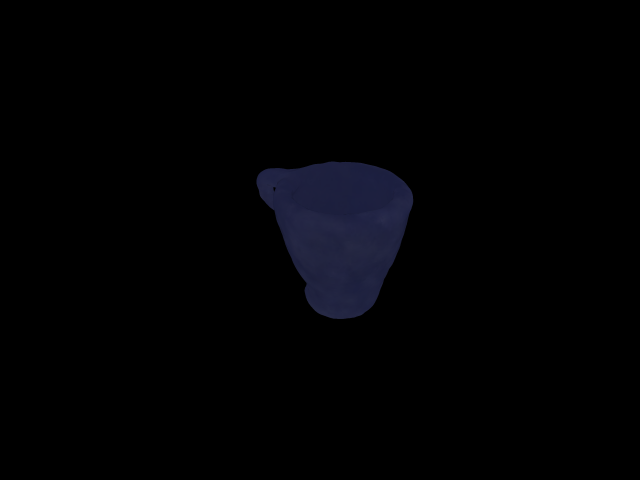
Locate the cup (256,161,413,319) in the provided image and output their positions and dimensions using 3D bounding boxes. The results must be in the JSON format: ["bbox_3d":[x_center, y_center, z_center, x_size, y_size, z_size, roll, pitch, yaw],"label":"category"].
[{"bbox_3d":[0.004,0.001,0.400,0.117,0.095,0.092,20,36,29],"label":"cup"}]
